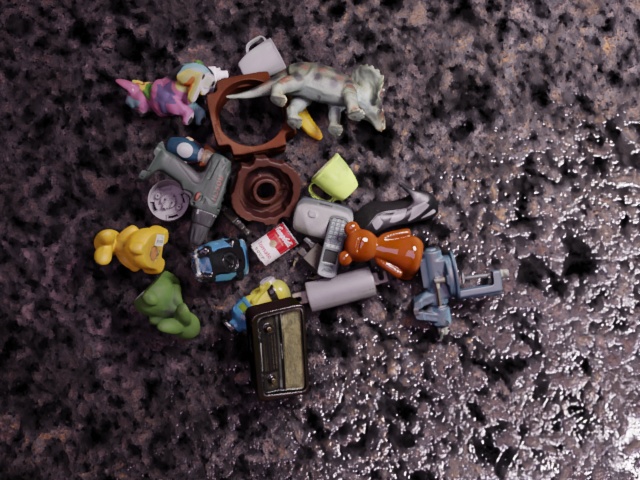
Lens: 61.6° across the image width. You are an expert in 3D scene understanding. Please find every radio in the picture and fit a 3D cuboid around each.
[{"bbox_3d":[-0.102,0.261,1.285,0.131,0.073,0.229,-7,102,-19],"label":"radio"}]

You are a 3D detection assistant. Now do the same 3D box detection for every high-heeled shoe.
[{"bbox_3d":[0.180,-0.042,1.364,0.248,0.086,0.145,-44,120,15],"label":"high-heeled shoe"}]

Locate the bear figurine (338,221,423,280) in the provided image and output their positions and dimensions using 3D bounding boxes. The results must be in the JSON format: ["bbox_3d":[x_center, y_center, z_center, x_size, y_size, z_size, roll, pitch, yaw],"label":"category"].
[{"bbox_3d":[0.145,0.027,1.300,0.196,0.132,0.120,8,84,3],"label":"bear figurine"}]

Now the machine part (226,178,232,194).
[{"bbox_3d":[-0.277,-0.103,1.366,0.084,0.039,0.139,19,85,-5],"label":"machine part"}]

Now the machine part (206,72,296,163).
[{"bbox_3d":[-0.172,-0.305,1.345,0.201,0.087,0.201,-14,86,-8],"label":"machine part"}]

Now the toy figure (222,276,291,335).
[{"bbox_3d":[-0.155,0.166,1.330,0.180,0.082,0.089,-43,107,-10],"label":"toy figure"}]

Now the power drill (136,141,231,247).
[{"bbox_3d":[-0.330,-0.124,1.291,0.207,0.086,0.232,28,84,-11],"label":"power drill"}]

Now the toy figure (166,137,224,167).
[{"bbox_3d":[-0.310,-0.217,1.365,0.154,0.058,0.064,17,124,-1],"label":"toy figure"}]

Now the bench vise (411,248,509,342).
[{"bbox_3d":[0.341,0.121,1.314,0.241,0.129,0.223,-9,85,7],"label":"bench vise"}]

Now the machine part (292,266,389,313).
[{"bbox_3d":[0.051,0.123,1.334,0.243,0.079,0.079,-13,87,-2],"label":"machine part"}]

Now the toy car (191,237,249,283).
[{"bbox_3d":[-0.259,0.055,1.320,0.103,0.161,0.109,-6,95,43],"label":"toy car"}]

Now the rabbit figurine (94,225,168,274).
[{"bbox_3d":[-0.484,0.021,1.315,0.173,0.162,0.121,12,99,18],"label":"rabbit figurine"}]

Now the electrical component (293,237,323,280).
[{"bbox_3d":[-0.018,0.052,1.357,0.102,0.045,0.078,37,58,-1],"label":"electrical component"}]

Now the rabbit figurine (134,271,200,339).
[{"bbox_3d":[-0.353,0.172,1.306,0.170,0.159,0.121,46,77,-13],"label":"rabbit figurine"}]

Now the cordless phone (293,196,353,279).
[{"bbox_3d":[-0.003,-0.004,1.324,0.147,0.088,0.184,13,79,0],"label":"cordless phone"}]

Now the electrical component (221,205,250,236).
[{"bbox_3d":[-0.214,-0.050,1.350,0.021,0.063,0.094,-44,68,-6],"label":"electrical component"}]

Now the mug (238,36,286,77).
[{"bbox_3d":[-0.157,-0.460,1.369,0.107,0.081,0.109,-29,84,6],"label":"mug"}]

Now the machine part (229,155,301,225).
[{"bbox_3d":[-0.135,-0.124,1.325,0.179,0.056,0.179,-6,114,-13],"label":"machine part"}]

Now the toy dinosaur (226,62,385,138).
[{"bbox_3d":[-0.006,-0.364,1.296,0.405,0.131,0.192,15,57,-11],"label":"toy dinosaur"}]

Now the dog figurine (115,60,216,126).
[{"bbox_3d":[-0.390,-0.378,1.341,0.219,0.108,0.191,24,111,5],"label":"dog figurine"}]
